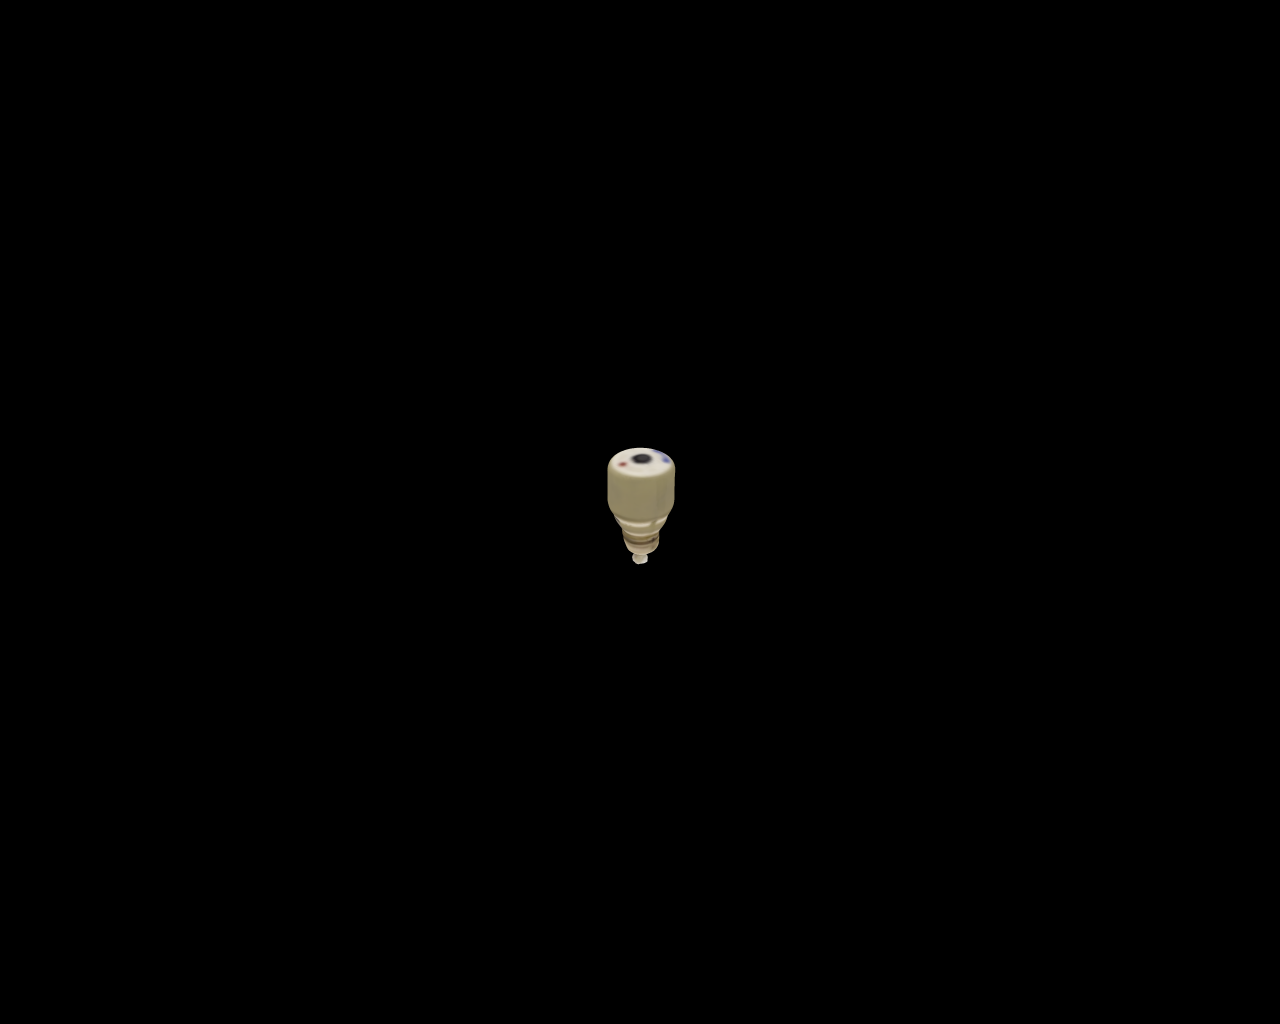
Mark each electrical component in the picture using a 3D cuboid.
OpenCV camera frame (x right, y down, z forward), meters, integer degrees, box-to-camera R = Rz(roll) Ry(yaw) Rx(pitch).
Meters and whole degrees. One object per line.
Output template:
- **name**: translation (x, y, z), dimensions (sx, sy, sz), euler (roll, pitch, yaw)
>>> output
- **electrical component**: translation (0.001, -0.003, 0.650), dimensions (0.040, 0.078, 0.040), euler (0, 31, 0)
